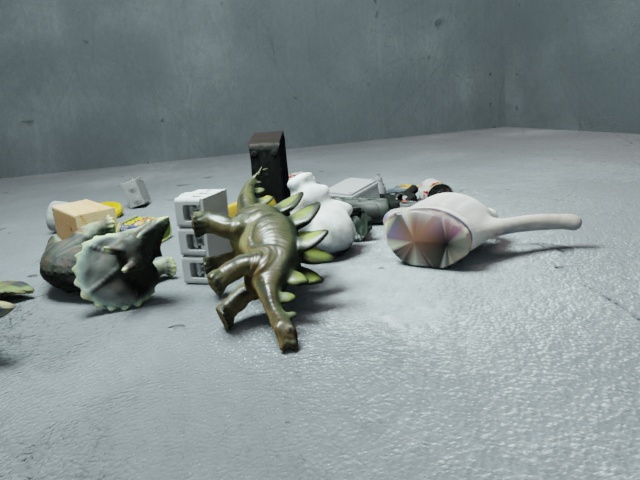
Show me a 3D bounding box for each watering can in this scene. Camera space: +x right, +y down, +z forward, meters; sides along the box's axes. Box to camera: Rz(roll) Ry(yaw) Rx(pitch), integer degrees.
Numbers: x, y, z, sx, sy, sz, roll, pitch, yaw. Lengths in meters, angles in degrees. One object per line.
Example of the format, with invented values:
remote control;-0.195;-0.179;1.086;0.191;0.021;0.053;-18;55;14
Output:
watering can;0.261;-0.025;0.912;0.348;0.103;0.227;5;19;32

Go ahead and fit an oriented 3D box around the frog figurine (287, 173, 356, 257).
frog figurine;0.003;-0.049;0.975;0.138;0.157;0.123;-13;17;-30

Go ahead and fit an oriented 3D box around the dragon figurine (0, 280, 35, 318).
dragon figurine;-0.555;0.084;0.786;0.410;0.121;0.244;0;8;13
